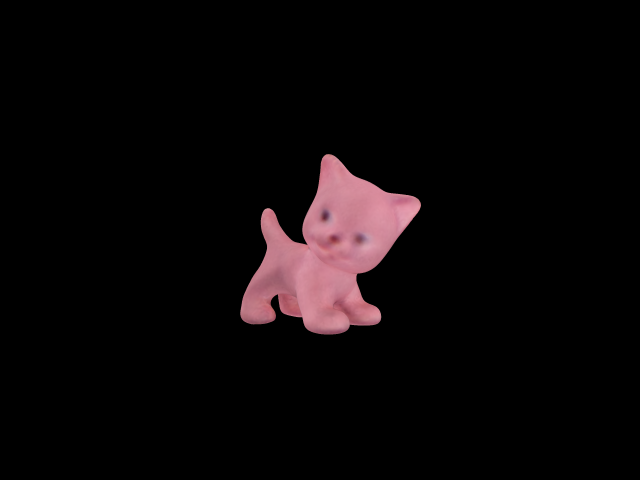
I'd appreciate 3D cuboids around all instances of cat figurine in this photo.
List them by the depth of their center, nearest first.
[{"bbox_3d":[0.004,0.001,0.400,0.127,0.118,0.067,0,0,40],"label":"cat figurine"}]
